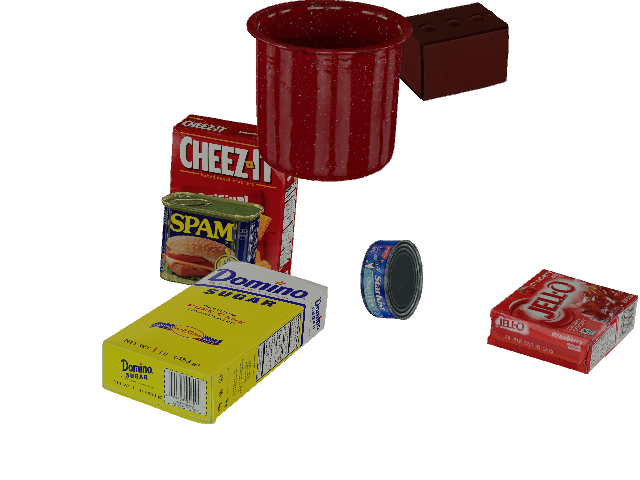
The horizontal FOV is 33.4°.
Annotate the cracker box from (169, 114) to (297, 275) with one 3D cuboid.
[{"bbox_3d":[-0.119,-0.049,1.450,0.164,0.214,0.072,11,25,13],"label":"cracker box"}]

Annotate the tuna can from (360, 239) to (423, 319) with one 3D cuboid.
[{"bbox_3d":[0.077,0.041,1.145,0.034,0.086,0.086,2,1,31],"label":"tuna can"}]

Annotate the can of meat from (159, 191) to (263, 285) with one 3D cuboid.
[{"bbox_3d":[-0.114,0.002,1.096,0.102,0.084,0.057,10,16,13],"label":"can of meat"}]

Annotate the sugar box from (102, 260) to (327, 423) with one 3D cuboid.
[{"bbox_3d":[-0.074,0.070,0.802,0.093,0.048,0.176,15,27,22],"label":"sugar box"}]

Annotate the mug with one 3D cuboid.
[{"bbox_3d":[0.008,-0.091,0.625,0.093,0.081,0.117,11,31,17],"label":"mug"}]

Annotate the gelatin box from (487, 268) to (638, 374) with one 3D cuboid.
[{"bbox_3d":[0.168,0.054,0.735,0.073,0.030,0.089,17,26,32],"label":"gelatin box"}]

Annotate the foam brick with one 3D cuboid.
[{"bbox_3d":[0.106,-0.153,0.860,0.078,0.051,0.053,-15,36,-15],"label":"foam brick"}]
